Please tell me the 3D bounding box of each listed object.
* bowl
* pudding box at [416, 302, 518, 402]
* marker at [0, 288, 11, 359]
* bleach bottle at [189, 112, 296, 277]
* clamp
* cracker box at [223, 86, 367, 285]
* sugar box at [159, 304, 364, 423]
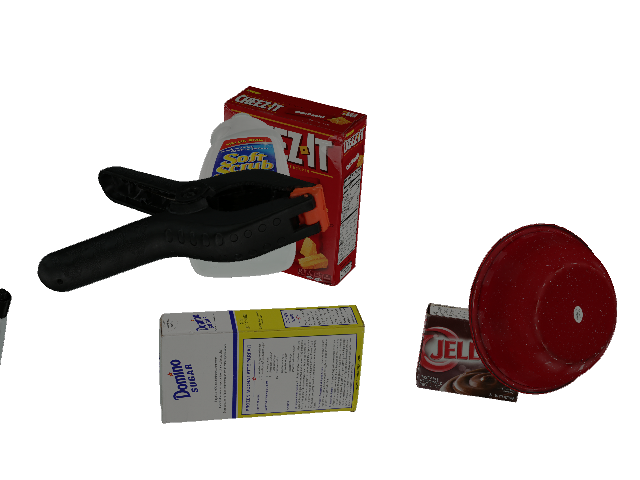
[{"bbox_3d":[0.218,0.065,0.980,0.161,0.162,0.055,0,2,-26],"label":"bowl"},{"bbox_3d":[0.165,0.122,1.162,0.113,0.090,0.039,7,23,4],"label":"pudding box"},{"bbox_3d":[-0.318,0.096,1.043,0.020,0.121,0.020,14,33,-9],"label":"marker"},{"bbox_3d":[-0.081,-0.060,1.065,0.102,0.068,0.251,-2,33,-6],"label":"bleach bottle"},{"bbox_3d":[-0.084,-0.008,0.643,0.172,0.039,0.120,-1,40,23],"label":"clamp"},{"bbox_3d":[-0.037,-0.064,1.310,0.164,0.214,0.072,16,33,21],"label":"cracker box"},{"bbox_3d":[-0.053,0.108,0.939,0.176,0.093,0.048,0,26,-8],"label":"sugar box"}]
